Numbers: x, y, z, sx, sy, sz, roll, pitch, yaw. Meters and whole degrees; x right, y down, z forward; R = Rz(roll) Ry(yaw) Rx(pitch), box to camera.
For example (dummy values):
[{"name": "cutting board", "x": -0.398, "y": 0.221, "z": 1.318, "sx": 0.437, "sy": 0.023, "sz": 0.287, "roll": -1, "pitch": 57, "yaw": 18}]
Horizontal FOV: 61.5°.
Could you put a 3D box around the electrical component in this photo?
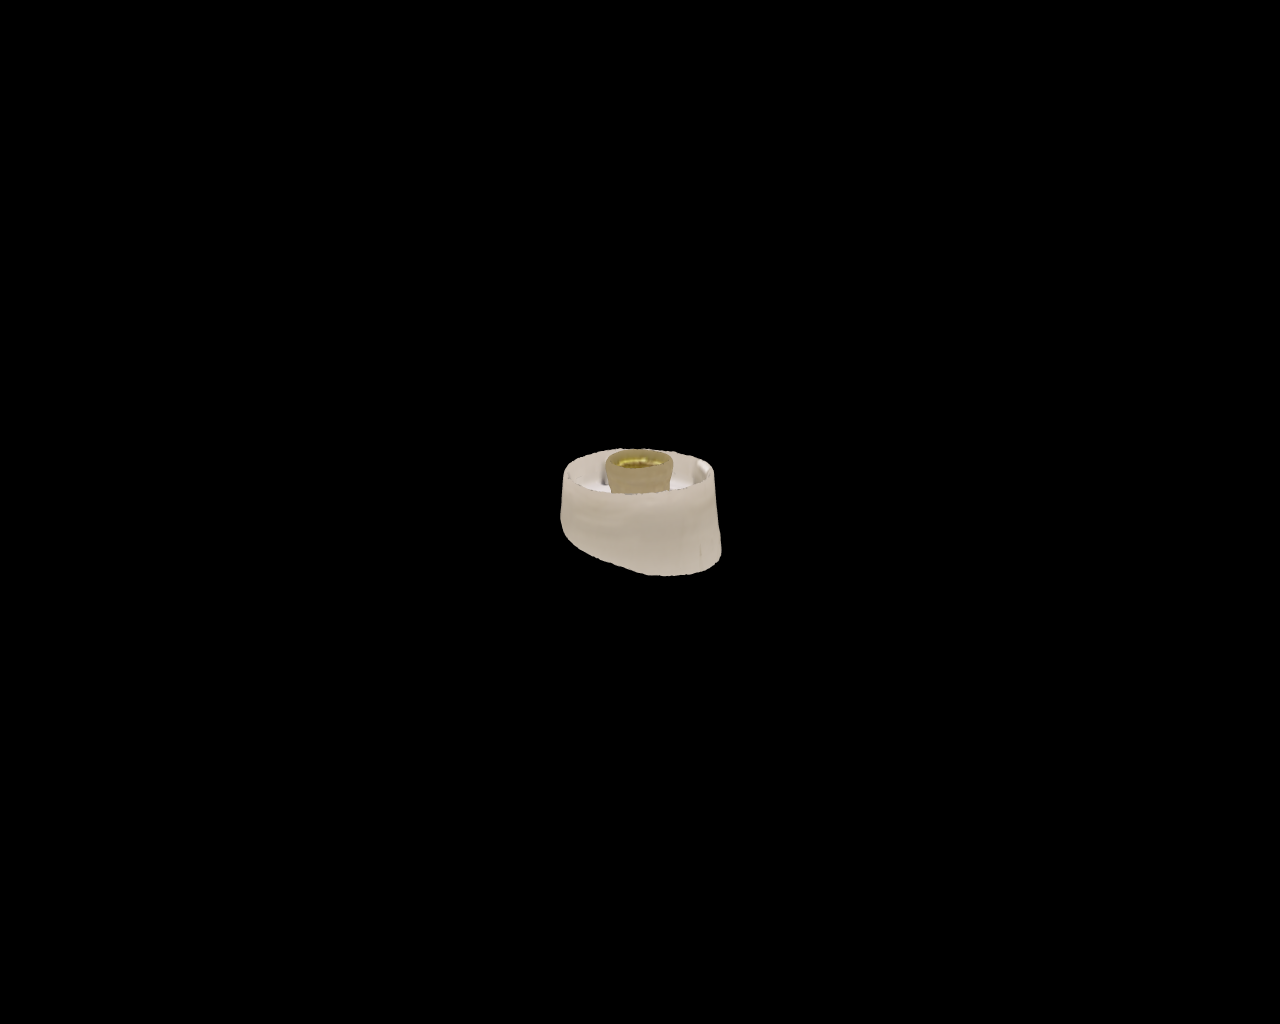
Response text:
[{"name": "electrical component", "x": 0.001, "y": -0.003, "z": 0.650, "sx": 0.099, "sy": 0.064, "sz": 0.099, "roll": 0, "pitch": 20, "yaw": 0}]
